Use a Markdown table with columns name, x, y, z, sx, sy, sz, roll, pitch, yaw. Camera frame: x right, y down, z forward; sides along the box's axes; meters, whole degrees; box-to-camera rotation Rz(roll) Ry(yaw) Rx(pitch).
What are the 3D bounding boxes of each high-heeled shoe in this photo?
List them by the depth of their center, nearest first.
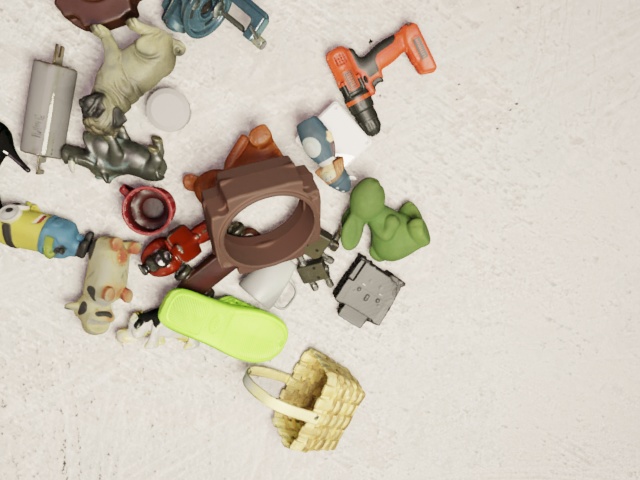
| name | x | y | z | sx | sy | sz | roll | pitch | yaw |
| --- | --- | --- | --- | --- | --- | --- | --- | --- | --- |
| high-heeled shoe | -0.661 | -0.109 | 1.012 | 0.145 | 0.086 | 0.248 | 42 | 90 | -6 |

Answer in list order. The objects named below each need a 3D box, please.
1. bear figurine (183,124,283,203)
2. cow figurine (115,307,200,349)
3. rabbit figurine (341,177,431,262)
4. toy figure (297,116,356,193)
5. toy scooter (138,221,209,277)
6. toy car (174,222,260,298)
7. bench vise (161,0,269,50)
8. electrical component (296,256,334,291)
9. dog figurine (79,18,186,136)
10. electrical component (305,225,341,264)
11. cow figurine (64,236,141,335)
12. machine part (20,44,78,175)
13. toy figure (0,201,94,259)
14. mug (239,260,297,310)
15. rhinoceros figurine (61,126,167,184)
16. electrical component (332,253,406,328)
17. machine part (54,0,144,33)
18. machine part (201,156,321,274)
| name | x | y | z | sx | sy | sz | roll | pitch | yaw |
| --- | --- | --- | --- | --- | --- | --- | --- | --- | --- |
| bear figurine | -0.159 | -0.123 | 1.023 | 0.196 | 0.132 | 0.120 | -32 | 102 | -5 |
| cow figurine | -0.325 | 0.169 | 1.085 | 0.167 | 0.068 | 0.098 | 3 | 93 | -8 |
| rabbit figurine | 0.112 | -0.047 | 1.062 | 0.159 | 0.121 | 0.170 | -29 | 117 | 22 |
| toy figure | 0.009 | -0.154 | 1.006 | 0.058 | 0.064 | 0.154 | -31 | 97 | -22 |
| toy scooter | -0.278 | 0.021 | 1.017 | 0.184 | 0.135 | 0.075 | -30 | 101 | 15 |
| toy car | -0.202 | 0.047 | 1.083 | 0.202 | 0.053 | 0.089 | -39 | 120 | 4 |
| bench vise | -0.174 | -0.440 | 0.963 | 0.241 | 0.129 | 0.223 | 42 | 102 | 8 |
| electrical component | -0.011 | 0.063 | 1.100 | 0.063 | 0.021 | 0.093 | -16 | 116 | 22 |
| dog figurine | -0.330 | -0.275 | 0.957 | 0.172 | 0.121 | 0.190 | -5 | 76 | 13 |
| electrical component | -0.004 | -0.003 | 1.097 | 0.102 | 0.045 | 0.078 | 24 | 125 | -5 |
| cow figurine | -0.428 | 0.088 | 1.049 | 0.127 | 0.085 | 0.194 | 6 | 86 | 34 |
| machine part | -0.506 | -0.241 | 1.000 | 0.079 | 0.079 | 0.243 | 14 | 97 | -6 |
| toy figure | -0.536 | -0.010 | 1.035 | 0.180 | 0.082 | 0.089 | 22 | 95 | -10 |
| mug | -0.091 | 0.082 | 1.084 | 0.109 | 0.081 | 0.107 | 38 | 85 | -4 |
| rhinoceros figurine | -0.389 | -0.159 | 1.025 | 0.190 | 0.073 | 0.112 | 8 | 121 | -14 |
| electrical component | 0.094 | 0.112 | 1.114 | 0.115 | 0.058 | 0.134 | 31 | 95 | -6 |
| machine part | -0.410 | -0.472 | 0.982 | 0.179 | 0.056 | 0.179 | -1 | 100 | -3 |
| machine part | -0.101 | -0.039 | 0.965 | 0.201 | 0.087 | 0.201 | -16 | 138 | -15 |
